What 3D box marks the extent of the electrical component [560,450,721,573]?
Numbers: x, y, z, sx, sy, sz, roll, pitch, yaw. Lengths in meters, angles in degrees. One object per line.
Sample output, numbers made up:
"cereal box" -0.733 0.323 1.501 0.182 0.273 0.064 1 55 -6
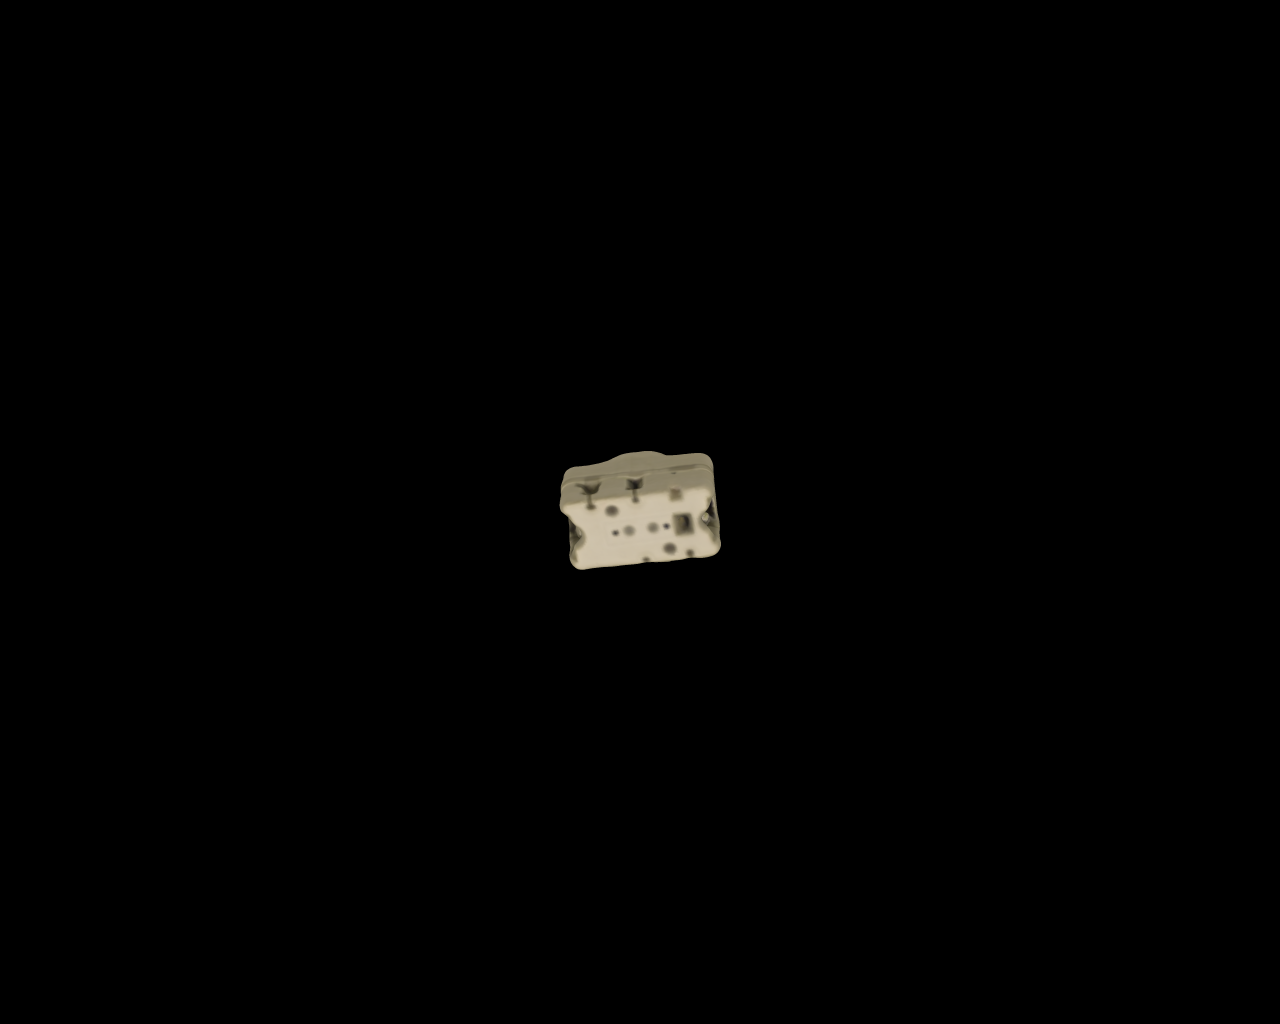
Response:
"electrical component" 0.001 -0.003 0.650 0.089 0.050 0.056 -6 27 3
